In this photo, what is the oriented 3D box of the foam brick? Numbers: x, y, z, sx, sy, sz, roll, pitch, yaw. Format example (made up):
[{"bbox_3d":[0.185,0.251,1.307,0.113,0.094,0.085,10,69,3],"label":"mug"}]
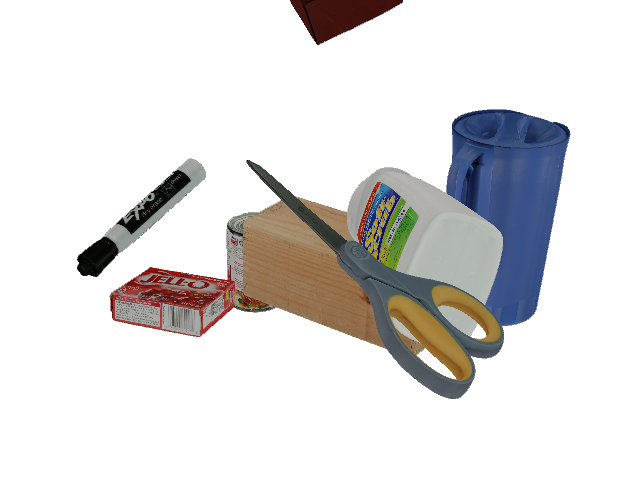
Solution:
[{"bbox_3d":[0.016,-0.197,0.811,0.078,0.053,0.051,-27,-30,-2],"label":"foam brick"}]

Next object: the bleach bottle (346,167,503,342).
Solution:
[{"bbox_3d":[0.066,0.000,0.868,0.068,0.102,0.251,19,8,-16],"label":"bleach bottle"}]

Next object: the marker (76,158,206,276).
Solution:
[{"bbox_3d":[-0.124,-0.016,0.744,0.020,0.020,0.121,0,37,46],"label":"marker"}]

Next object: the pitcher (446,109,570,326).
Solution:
[{"bbox_3d":[0.206,-0.022,1.255,0.149,0.243,0.145,-1,25,-4],"label":"pitcher"}]

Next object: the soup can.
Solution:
[{"bbox_3d":[-0.079,0.025,1.277,0.068,0.102,0.068,1,25,-1],"label":"soup can"}]

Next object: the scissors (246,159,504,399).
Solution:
[{"bbox_3d":[0.039,0.014,0.662,0.096,0.016,0.202,-7,49,-40],"label":"scissors"}]

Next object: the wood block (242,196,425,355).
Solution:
[{"bbox_3d":[0.028,0.033,1.087,0.206,0.091,0.090,19,31,30],"label":"wood block"}]

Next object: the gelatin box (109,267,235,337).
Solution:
[{"bbox_3d":[-0.131,0.053,0.948,0.089,0.030,0.073,9,20,18],"label":"gelatin box"}]
